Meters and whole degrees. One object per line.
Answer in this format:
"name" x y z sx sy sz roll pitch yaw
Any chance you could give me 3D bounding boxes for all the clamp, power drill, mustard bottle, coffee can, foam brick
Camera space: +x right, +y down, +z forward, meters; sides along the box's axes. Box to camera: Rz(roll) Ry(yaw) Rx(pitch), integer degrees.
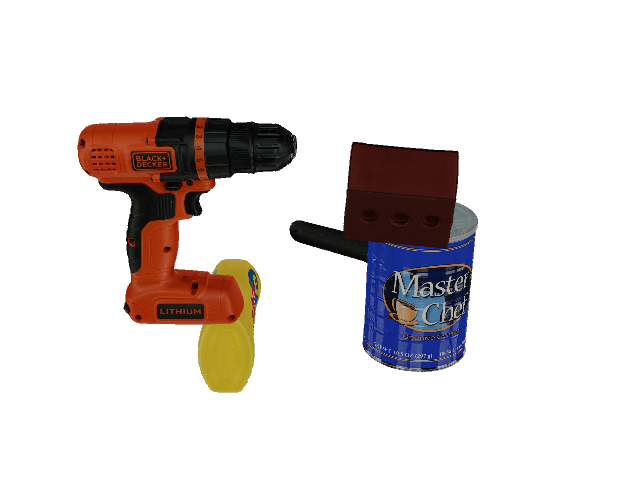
"clamp" 0.077 0.015 1.244 0.164 0.036 0.210 -21 50 -38
"power drill" -0.109 -0.018 0.930 0.184 0.188 0.057 1 27 5
"mustard bottle" -0.096 0.075 1.166 0.058 0.096 0.191 0 28 0
"coffee can" 0.094 0.040 1.028 0.103 0.140 0.103 1 24 -1
"foam brick" 0.057 -0.032 0.763 0.078 0.051 0.053 5 -44 1
